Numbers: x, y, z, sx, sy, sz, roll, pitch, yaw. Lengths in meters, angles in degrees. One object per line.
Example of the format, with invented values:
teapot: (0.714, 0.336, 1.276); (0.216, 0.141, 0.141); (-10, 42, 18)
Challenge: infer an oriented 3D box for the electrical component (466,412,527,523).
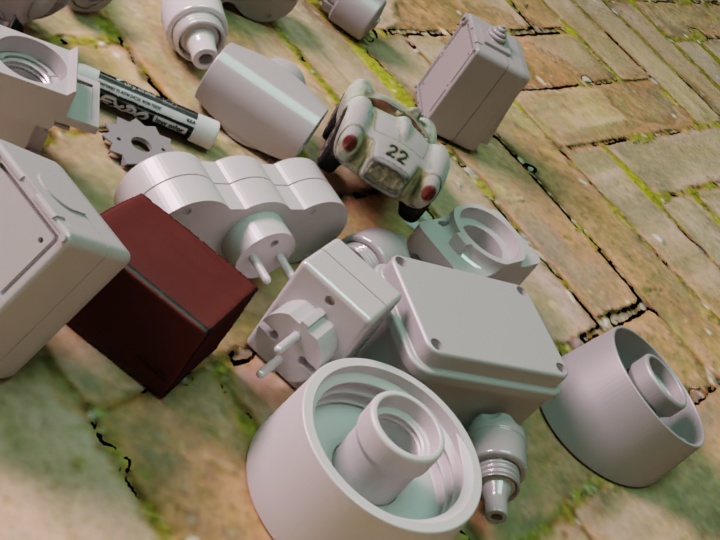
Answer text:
electrical component: (0.073, 0.107, 0.575); (0.035, 0.035, 0.061); (26, 37, -15)

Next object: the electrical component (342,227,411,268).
electrical component: (0.000, 0.000, 0.632); (0.043, 0.043, 0.062); (48, 36, 16)

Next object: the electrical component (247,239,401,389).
electrical component: (-0.027, 0.032, 0.547); (0.047, 0.065, 0.077); (42, 33, 7)

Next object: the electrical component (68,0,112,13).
electrical component: (-0.187, -0.203, 0.712); (0.044, 0.044, 0.065); (-2, 55, -44)

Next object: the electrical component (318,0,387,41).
electrical component: (-0.014, -0.225, 0.895); (0.078, 0.040, 0.040); (35, 33, -3)

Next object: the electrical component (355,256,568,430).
electrical component: (0.053, 0.044, 0.608); (0.113, 0.057, 0.078); (13, 40, -36)

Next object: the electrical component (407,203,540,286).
electrical component: (0.067, -0.004, 0.687); (0.089, 0.055, 0.050); (-12, 57, -49)

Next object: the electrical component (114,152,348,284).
electrical component: (-0.060, -0.020, 0.593); (0.138, 0.052, 0.073); (-3, 50, -45)

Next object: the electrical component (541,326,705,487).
electrical component: (0.169, 0.086, 0.684); (0.099, 0.064, 0.099); (38, 28, -24)

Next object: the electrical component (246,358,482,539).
electrical component: (0.008, 0.091, 0.512); (0.108, 0.060, 0.108); (24, 36, -19)

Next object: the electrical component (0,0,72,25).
electrical component: (-0.210, -0.181, 0.630); (0.080, 0.080, 0.051); (35, 38, -2)

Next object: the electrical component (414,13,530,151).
electrical component: (0.095, -0.152, 0.855); (0.061, 0.096, 0.061); (23, 36, -21)

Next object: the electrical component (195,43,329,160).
electrical component: (-0.060, -0.117, 0.719); (0.077, 0.044, 0.079); (34, 33, -4)

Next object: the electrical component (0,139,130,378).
electrical component: (-0.155, 0.002, 0.456); (0.061, 0.096, 0.061); (49, 7, 17)

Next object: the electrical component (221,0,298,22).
electrical component: (-0.108, -0.222, 0.795); (0.138, 0.052, 0.073); (17, 38, -28)

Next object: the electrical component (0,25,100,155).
electrical component: (-0.179, -0.088, 0.557); (0.081, 0.063, 0.042); (18, 39, -26)

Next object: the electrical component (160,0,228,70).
electrical component: (-0.110, -0.162, 0.729); (0.043, 0.043, 0.062); (11, 43, -34)
